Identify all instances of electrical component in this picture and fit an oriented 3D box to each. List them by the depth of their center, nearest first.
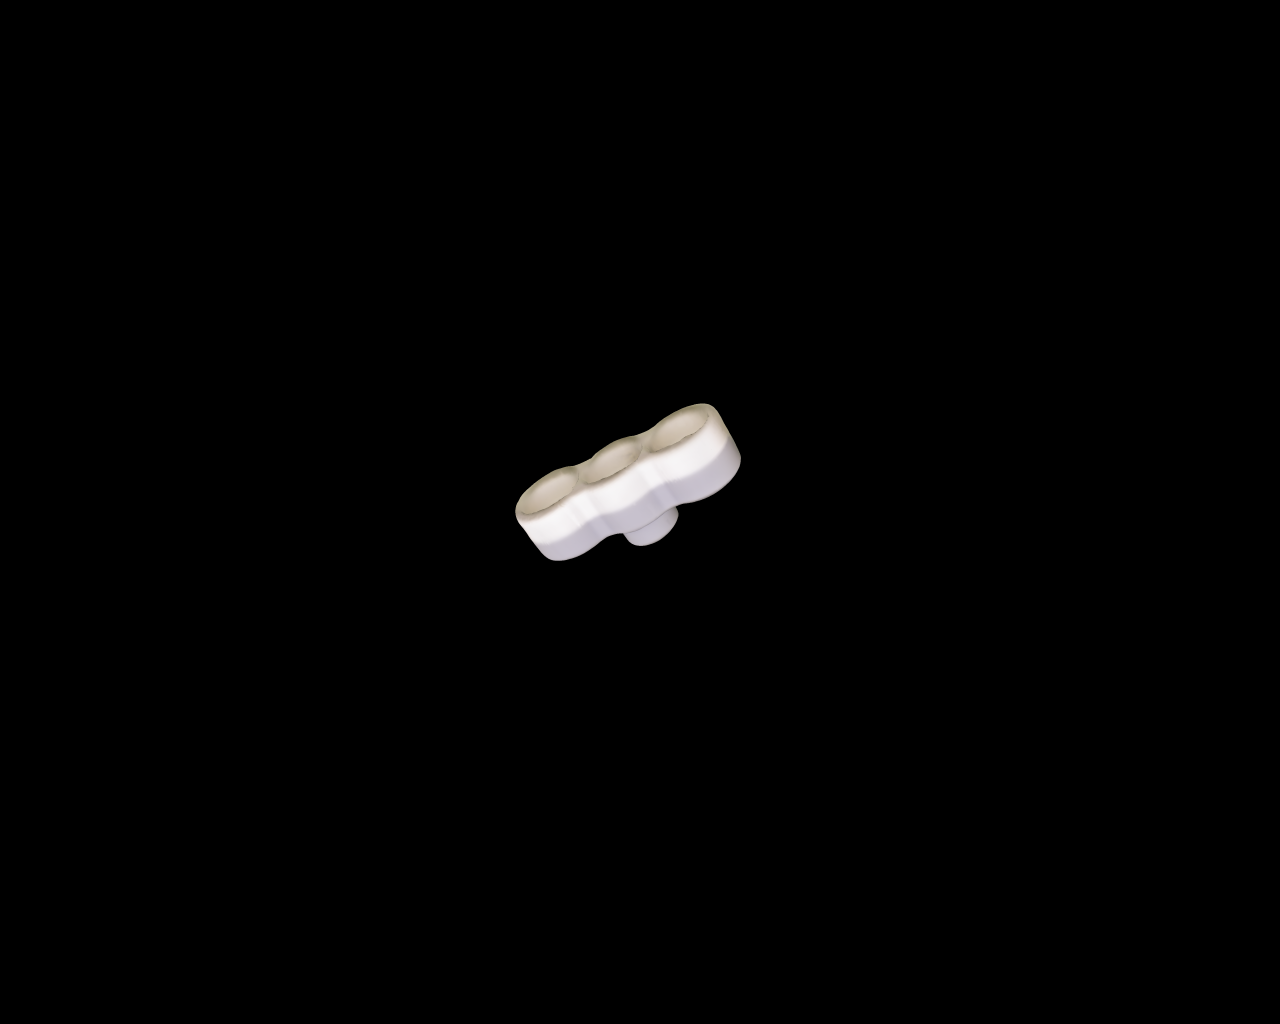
[{"bbox_3d":[0.001,-0.003,0.650,0.138,0.073,0.052,-25,27,14],"label":"electrical component"}]
